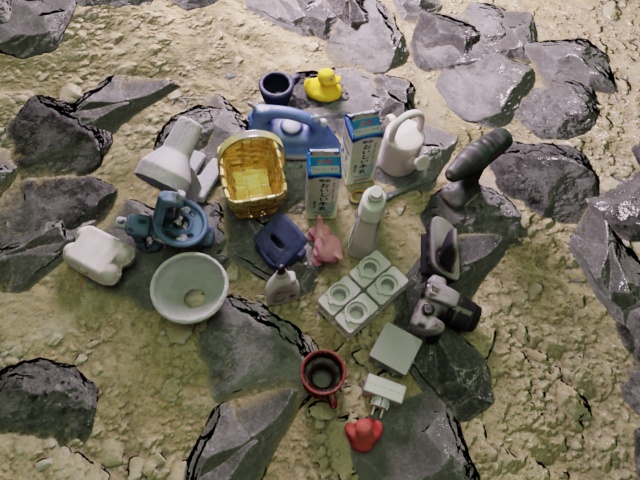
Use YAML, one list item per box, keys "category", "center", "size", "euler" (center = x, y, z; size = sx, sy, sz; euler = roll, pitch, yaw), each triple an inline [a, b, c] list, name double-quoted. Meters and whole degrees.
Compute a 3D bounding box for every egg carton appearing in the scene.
- category: "egg carton"
  center: [-0.497, 0.035, 1.287]
  size: [0.150, 0.069, 0.107]
  euler: [26, 65, 9]

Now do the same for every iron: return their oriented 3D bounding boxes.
- category: "iron"
  center: [-0.064, -0.284, 1.432]
  size: [0.258, 0.141, 0.118]
  euler: [7, 64, 0]

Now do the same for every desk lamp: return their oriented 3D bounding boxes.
- category: "desk lamp"
  center: [-0.319, -0.171, 1.320]
  size: [0.118, 0.213, 0.203]
  euler: [22, 65, 8]

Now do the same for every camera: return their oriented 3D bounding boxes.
- category: "camera"
  center: [0.279, 0.160, 1.259]
  size: [0.136, 0.101, 0.143]
  euler: [23, 65, 8]

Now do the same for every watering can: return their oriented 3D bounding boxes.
- category: "watering can"
  center: [0.211, -0.243, 1.401]
  size: [0.172, 0.194, 0.101]
  euler: [41, 68, 16]

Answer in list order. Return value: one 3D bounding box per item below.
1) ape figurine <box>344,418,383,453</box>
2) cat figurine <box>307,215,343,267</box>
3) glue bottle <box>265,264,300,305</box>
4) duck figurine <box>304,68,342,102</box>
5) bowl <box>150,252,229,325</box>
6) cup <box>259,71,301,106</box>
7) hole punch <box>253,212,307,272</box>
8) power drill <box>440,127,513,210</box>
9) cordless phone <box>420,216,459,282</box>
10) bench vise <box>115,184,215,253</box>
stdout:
- category: "ape figurine"
  center: [0.087, 0.382, 1.142]
  size: [0.077, 0.092, 0.076]
  euler: [16, 64, 5]
- category: "cat figurine"
  center: [0.012, 0.005, 1.309]
  size: [0.067, 0.118, 0.127]
  euler: [-11, 65, -9]
- category: "glue bottle"
  center: [-0.081, 0.091, 1.229]
  size: [0.078, 0.173, 0.037]
  euler: [-10, 65, -8]
- category: "duck figurine"
  center: [0.009, -0.425, 1.538]
  size: [0.104, 0.086, 0.077]
  euler: [7, 64, 0]
- category: "bowl"
  center: [-0.282, 0.115, 1.259]
  size: [0.167, 0.075, 0.167]
  euler: [2, 64, -3]
- category: "cup"
  center: [-0.103, -0.387, 1.507]
  size: [0.118, 0.095, 0.091]
  euler: [-30, 69, -17]
- category: "hole punch"
  center: [-0.091, 0.009, 1.315]
  size: [0.101, 0.091, 0.108]
  euler: [-37, 71, -19]
- category: "power drill"
  center: [0.358, -0.163, 1.363]
  size: [0.230, 0.208, 0.075]
  euler: [-41, 72, -20]
- category: "cordless phone"
  center: [0.288, 0.001, 1.291]
  size: [0.094, 0.185, 0.147]
  euler: [2, 64, -2]
- category: "bench vise"
  center: [-0.343, -0.037, 1.249]
  size: [0.207, 0.220, 0.121]
  euler: [-15, 66, -11]
